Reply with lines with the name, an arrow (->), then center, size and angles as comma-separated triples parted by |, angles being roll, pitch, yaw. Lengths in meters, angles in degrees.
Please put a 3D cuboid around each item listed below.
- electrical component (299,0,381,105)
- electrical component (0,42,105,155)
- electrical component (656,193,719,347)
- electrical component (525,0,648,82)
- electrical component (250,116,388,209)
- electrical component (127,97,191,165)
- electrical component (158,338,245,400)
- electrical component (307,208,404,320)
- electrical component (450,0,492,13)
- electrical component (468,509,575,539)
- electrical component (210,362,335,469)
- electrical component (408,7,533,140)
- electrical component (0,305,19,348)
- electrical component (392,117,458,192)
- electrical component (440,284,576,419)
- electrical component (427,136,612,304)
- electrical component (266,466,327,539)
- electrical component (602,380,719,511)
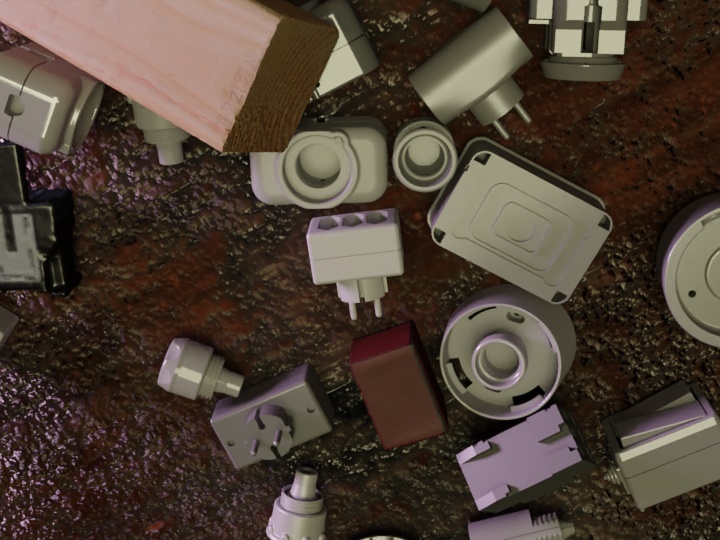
electrical component -> -0.041, -0.147, 0.741 | 0.095, 0.053, 0.059 | -26, 105, 10
electrical component -> -0.214, -0.117, 0.736 | 0.059, 0.095, 0.053 | 23, 107, -5
electrical component -> 0.266, -0.004, 0.772 | 0.108, 0.060, 0.108 | 1, 108, 2
electrical component -> 0.152, -0.159, 0.729 | 0.078, 0.058, 0.057 | 2, 105, 2
electrical component -> -0.028, -0.077, 0.761 | 0.095, 0.059, 0.053 | -1, 108, 3
electrical component -> -0.138, -0.106, 0.765 | 0.048, 0.048, 0.062 | -3, 114, 3
electrical component -> -0.120, 0.079, 0.824 | 0.062, 0.043, 0.043 | 20, 108, -5
electrical component -> 0.000, 0.000, 0.791 | 0.066, 0.047, 0.076 | -7, 108, 4
electrical component -> 0.069, -0.199, 0.729 | 0.046, 0.040, 0.040 | 21, 108, -10
electrical component -> 0.131, 0.214, 0.857 | 0.081, 0.043, 0.043 | -15, 107, 7
electrical component -> -0.068, 0.119, 0.817 | 0.083, 0.075, 0.047 | -24, 105, 9
electrical component -> 0.087, -0.127, 0.748 | 0.077, 0.043, 0.079 | -37, 103, 13
electrical component -> -0.305, 0.048, 0.803 | 0.066, 0.076, 0.047 | 35, 106, -9
electrical component -> 0.045, -0.083, 0.758 | 0.045, 0.055, 0.045 | 1, 108, 2
electrical component -> 0.110, 0.062, 0.811 | 0.099, 0.064, 0.099 | 4, 105, 15
electrical component -> 0.113, -0.037, 0.769 | 0.113, 0.057, 0.078 | 27, 107, -6
electrical component -> -0.047, 0.188, 0.856 | 0.048, 0.048, 0.062 | 10, 101, -1
electrical component -> 0.227, 0.133, 0.817 | 0.096, 0.061, 0.061 | -24, 105, 10
